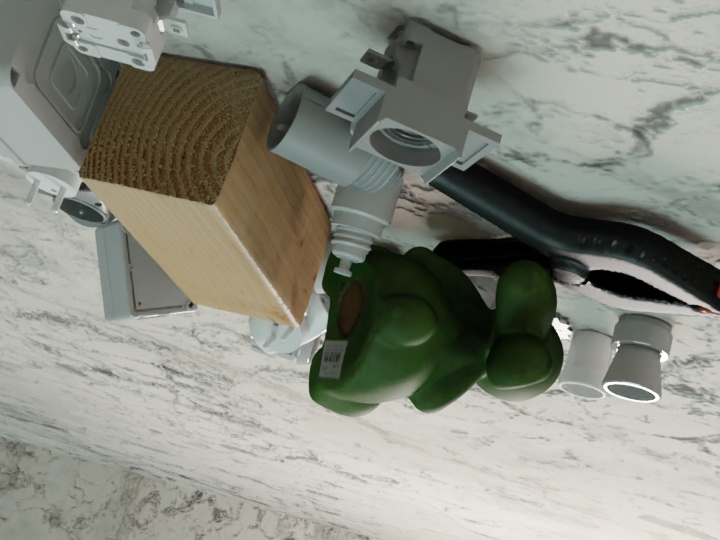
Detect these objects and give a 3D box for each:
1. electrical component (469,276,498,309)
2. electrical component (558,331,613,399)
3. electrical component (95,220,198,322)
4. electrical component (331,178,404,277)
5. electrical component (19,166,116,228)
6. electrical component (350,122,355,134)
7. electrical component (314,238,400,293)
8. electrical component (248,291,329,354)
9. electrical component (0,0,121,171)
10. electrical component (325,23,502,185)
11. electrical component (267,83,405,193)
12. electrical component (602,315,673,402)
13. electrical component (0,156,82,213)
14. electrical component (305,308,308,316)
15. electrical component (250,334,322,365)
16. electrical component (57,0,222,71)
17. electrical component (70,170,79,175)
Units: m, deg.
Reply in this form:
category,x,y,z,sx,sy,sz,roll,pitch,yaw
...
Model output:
category,x,y,z,sx,sy,sz,roll,pitch,yaw
electrical component,0.090,0.025,0.819,0.055,0.048,0.066,27,160,-6
electrical component,0.186,0.077,0.878,0.040,0.046,0.040,15,161,5
electrical component,-0.181,-0.007,0.894,0.062,0.096,0.061,-6,177,-37
electrical component,0.000,-0.035,0.691,0.040,0.078,0.040,17,174,2
electrical component,-0.223,-0.070,0.819,0.079,0.044,0.077,18,161,-3
electrical component,0.027,-0.077,0.609,0.061,0.035,0.035,22,160,-20
electrical component,0.000,0.000,0.833,0.065,0.044,0.044,7,159,14
electrical component,-0.060,0.046,0.921,0.077,0.079,0.043,-26,101,26
electrical component,-0.193,-0.115,0.624,0.057,0.078,0.113,9,159,14
electrical component,0.030,-0.085,0.541,0.081,0.063,0.042,22,160,-15
electrical component,-0.009,-0.073,0.637,0.081,0.043,0.043,25,159,-22
electrical component,0.211,0.067,0.817,0.045,0.055,0.045,15,161,5
electrical component,-0.209,-0.075,0.751,0.138,0.073,0.052,16,161,2
electrical component,-0.085,-0.008,0.866,0.100,0.048,0.099,12,160,13
electrical component,-0.067,0.056,1.015,0.057,0.058,0.078,18,159,5
electrical component,-0.113,-0.135,0.524,0.081,0.063,0.042,16,160,5
electrical component,-0.167,-0.091,0.702,0.045,0.055,0.045,15,160,5
